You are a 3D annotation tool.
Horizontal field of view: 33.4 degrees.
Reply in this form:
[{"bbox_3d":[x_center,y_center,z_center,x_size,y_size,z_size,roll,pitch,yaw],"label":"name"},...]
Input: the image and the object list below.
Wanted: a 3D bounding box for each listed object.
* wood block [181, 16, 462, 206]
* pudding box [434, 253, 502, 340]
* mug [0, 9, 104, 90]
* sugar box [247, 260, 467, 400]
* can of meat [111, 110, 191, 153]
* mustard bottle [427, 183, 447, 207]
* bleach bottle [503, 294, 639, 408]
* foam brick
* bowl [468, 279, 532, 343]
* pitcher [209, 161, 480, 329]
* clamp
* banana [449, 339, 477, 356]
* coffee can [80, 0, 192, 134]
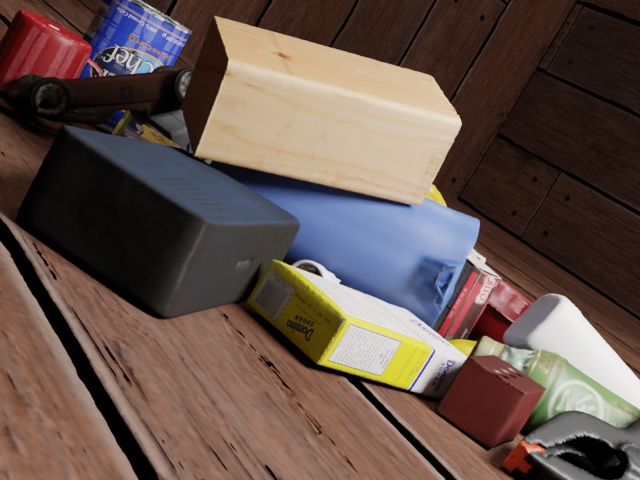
[{"bbox_3d":[0.000,-0.106,0.894,0.205,0.090,0.091,12,31,-22],"label":"wood block"},{"bbox_3d":[0.134,0.055,1.104,0.039,0.090,0.113,27,9,-20],"label":"pudding box"},{"bbox_3d":[-0.272,-0.172,1.073,0.117,0.081,0.093,27,9,-21],"label":"mug"},{"bbox_3d":[0.035,0.073,0.820,0.176,0.048,0.093,27,8,-47],"label":"sugar box"},{"bbox_3d":[-0.153,-0.067,0.955,0.084,0.057,0.102,30,8,-12],"label":"can of meat"},{"bbox_3d":[0.118,-0.030,1.330,0.096,0.058,0.191,32,17,-11],"label":"mustard bottle"},{"bbox_3d":[0.283,0.160,0.985,0.251,0.068,0.102,45,-1,0],"label":"bleach bottle"},{"bbox_3d":[0.133,0.124,0.829,0.053,0.051,0.078,34,9,22],"label":"foam brick"},{"bbox_3d":[0.199,0.089,1.206,0.162,0.055,0.162,34,14,-10],"label":"bowl"},{"bbox_3d":[0.011,-0.010,0.977,0.243,0.149,0.144,27,44,-1],"label":"pitcher"},{"bbox_3d":[0.230,0.167,0.803,0.209,0.036,0.164,16,37,-18],"label":"clamp"},{"bbox_3d":[0.174,0.120,1.042,0.197,0.037,0.070,21,15,-48],"label":"banana"},{"bbox_3d":[-0.221,-0.197,1.191,0.103,0.140,0.103,30,8,-5],"label":"coffee can"}]
